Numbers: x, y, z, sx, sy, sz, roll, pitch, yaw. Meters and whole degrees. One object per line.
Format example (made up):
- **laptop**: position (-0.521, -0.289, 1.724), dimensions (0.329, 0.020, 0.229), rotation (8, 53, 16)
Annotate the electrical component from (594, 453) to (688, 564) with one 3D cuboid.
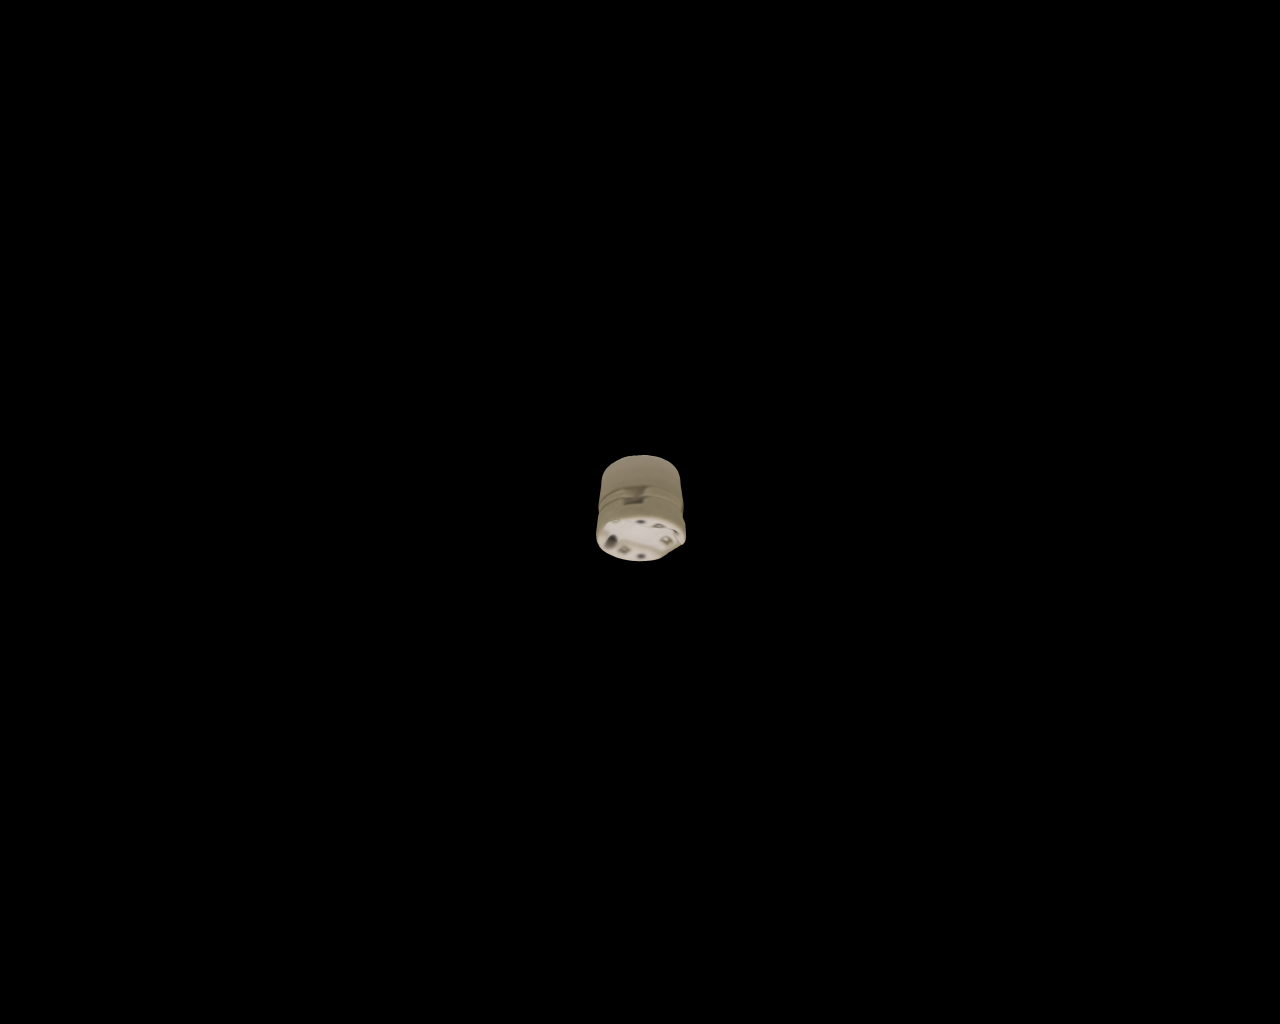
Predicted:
- **electrical component**: position (0.001, -0.003, 0.650), dimensions (0.055, 0.047, 0.055), rotation (0, -33, 0)
